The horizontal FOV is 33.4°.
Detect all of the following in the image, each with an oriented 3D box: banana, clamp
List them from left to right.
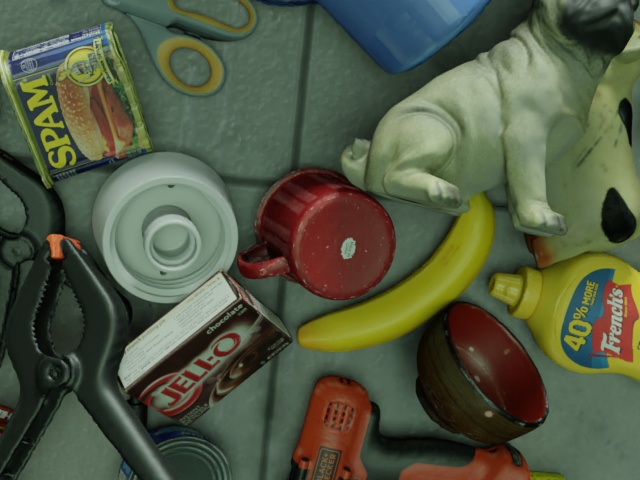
[{"bbox_3d":[-0.232,0.015,0.807,0.120,0.039,0.171,-29,97,-5],"label":"clamp"},{"bbox_3d":[-0.188,0.103,0.760,0.165,0.036,0.210,-15,76,13],"label":"clamp"},{"bbox_3d":[0.072,0.031,0.835,0.198,0.037,0.069,-44,83,2],"label":"banana"}]

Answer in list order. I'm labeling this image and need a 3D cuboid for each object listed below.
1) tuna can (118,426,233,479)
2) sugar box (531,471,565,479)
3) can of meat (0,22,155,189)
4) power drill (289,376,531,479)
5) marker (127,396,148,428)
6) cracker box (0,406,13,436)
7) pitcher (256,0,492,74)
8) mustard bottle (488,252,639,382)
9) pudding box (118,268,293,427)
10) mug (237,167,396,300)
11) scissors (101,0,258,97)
[{"bbox_3d":[-0.114,0.190,0.834,0.086,0.034,0.086,-4,100,-23],"label":"tuna can"},{"bbox_3d":[0.175,0.285,0.853,0.048,0.093,0.176,3,100,-4],"label":"sugar box"},{"bbox_3d":[-0.175,-0.099,0.776,0.084,0.057,0.102,-18,115,-5],"label":"can of meat"},{"bbox_3d":[0.061,0.214,0.851,0.187,0.057,0.184,14,98,-7],"label":"power drill"},{"bbox_3d":[-0.146,0.182,0.849,0.020,0.020,0.121,0,99,-5],"label":"marker"},{"bbox_3d":[-0.332,0.215,0.815,0.164,0.072,0.214,20,96,-9],"label":"cracker box"},{"bbox_3d":[0.004,-0.232,0.748,0.145,0.149,0.242,-46,103,-13],"label":"pitcher"},{"bbox_3d":[0.224,0.060,0.838,0.191,0.058,0.096,16,98,-6],"label":"mustard bottle"},{"bbox_3d":[-0.088,0.083,0.803,0.113,0.090,0.039,-41,55,2],"label":"pudding box"},{"bbox_3d":[-0.005,0.001,0.787,0.117,0.082,0.093,-19,106,-13],"label":"mug"},{"bbox_3d":[-0.148,-0.162,0.795,0.201,0.016,0.096,6,99,-5],"label":"scissors"}]
